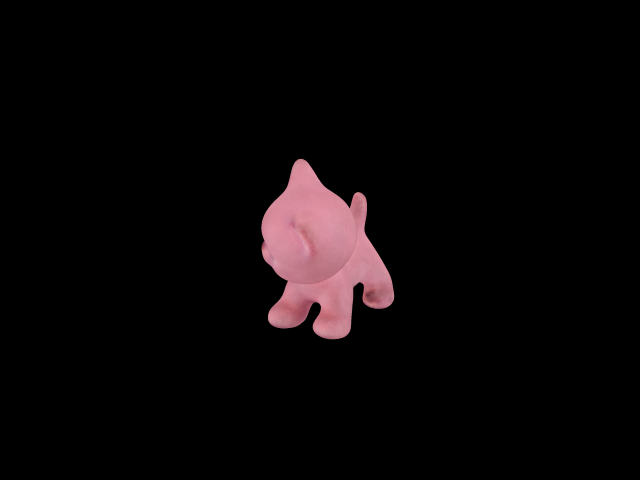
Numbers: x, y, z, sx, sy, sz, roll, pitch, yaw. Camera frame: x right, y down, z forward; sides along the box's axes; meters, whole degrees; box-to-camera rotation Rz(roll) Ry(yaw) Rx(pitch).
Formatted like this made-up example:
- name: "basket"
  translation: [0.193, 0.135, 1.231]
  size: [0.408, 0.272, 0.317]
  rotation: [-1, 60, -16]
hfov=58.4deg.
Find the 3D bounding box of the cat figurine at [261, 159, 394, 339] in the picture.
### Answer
- name: "cat figurine"
  translation: [0.004, 0.001, 0.400]
  size: [0.067, 0.118, 0.128]
  rotation: [9, 19, 29]
